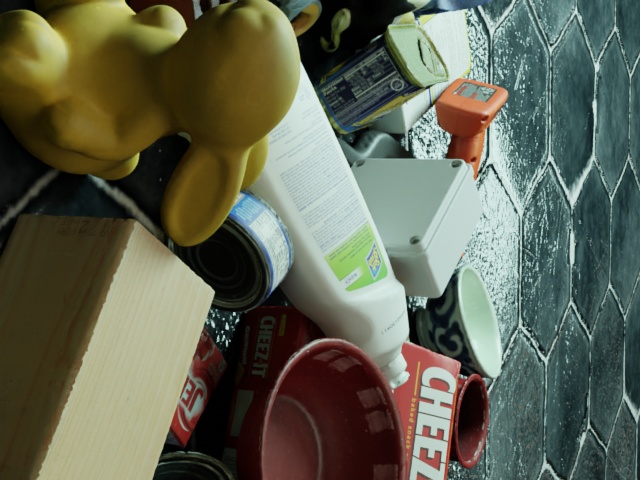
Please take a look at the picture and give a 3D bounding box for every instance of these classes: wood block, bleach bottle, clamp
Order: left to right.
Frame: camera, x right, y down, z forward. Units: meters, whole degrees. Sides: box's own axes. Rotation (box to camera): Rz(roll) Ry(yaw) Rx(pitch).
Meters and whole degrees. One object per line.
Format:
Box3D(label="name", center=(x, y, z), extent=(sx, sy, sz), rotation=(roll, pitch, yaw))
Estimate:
Box3D(label="wood block", center=(-0.144, 0.098, 0.578), extent=(0.090, 0.090, 0.206), rotation=(49, 51, -51))
Box3D(label="bleach bottle", center=(-0.005, 0.001, 0.764), extent=(0.102, 0.068, 0.251), rotation=(-37, 106, -39))
Box3D(label="clamp", center=(0.033, -0.054, 0.946), extent=(0.209, 0.036, 0.164), rotation=(-36, 121, -54))

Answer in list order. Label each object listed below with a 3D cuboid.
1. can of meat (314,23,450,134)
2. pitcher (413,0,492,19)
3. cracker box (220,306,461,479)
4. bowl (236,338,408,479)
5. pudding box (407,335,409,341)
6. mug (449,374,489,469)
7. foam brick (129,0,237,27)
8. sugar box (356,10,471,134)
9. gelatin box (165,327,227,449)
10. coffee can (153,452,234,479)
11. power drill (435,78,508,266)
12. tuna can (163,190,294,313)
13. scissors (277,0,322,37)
Box3D(label="can of meat", center=(0.051, -0.135, 0.896), extent=(0.057, 0.084, 0.102), rotation=(59, 26, 1))
Box3D(label="pitcher", center=(0.090, -0.333, 0.945), extent=(0.145, 0.149, 0.243), rotation=(-30, 124, -10))
Box3D(label="cracker box", center=(0.022, 0.155, 0.860), extent=(0.213, 0.072, 0.164), rotation=(23, 71, -44))
Box3D(label="bowl", center=(-0.007, 0.149, 0.726), extent=(0.161, 0.055, 0.162), rotation=(16, 70, -49))
Box3D(label="pudding box", center=(0.045, 0.078, 0.977), extent=(0.089, 0.039, 0.113), rotation=(-30, 116, -54))
Box3D(label="mug", center=(0.121, 0.174, 1.079), extent=(0.117, 0.082, 0.093), rotation=(-30, 117, -57))
Box3D(label="foam brick", center=(-0.083, -0.155, 0.709), extent=(0.078, 0.051, 0.053), rotation=(-24, 113, -58))
Box3D(label="sugar box", center=(0.094, -0.178, 1.041), extent=(0.176, 0.048, 0.093), rotation=(-42, 128, -49))
Box3D(label="gelatin box", center=(-0.102, 0.085, 0.715), extent=(0.073, 0.030, 0.089), rotation=(-63, 143, -37))
Box3D(label="coffee can", center=(-0.083, 0.223, 0.686), extent=(0.102, 0.103, 0.140), rotation=(-54, 136, -46))
Box3D(label="power drill", center=(0.128, -0.054, 1.051), extent=(0.184, 0.057, 0.188), rotation=(-51, 155, -59))
Box3D(label="tuna can", center=(-0.063, 0.007, 0.724), extent=(0.033, 0.086, 0.086), rotation=(-49, 133, -47))
Box3D(label="scissors", center=(-0.007, -0.189, 0.768), extent=(0.096, 0.016, 0.202), rotation=(-43, 178, -1))
